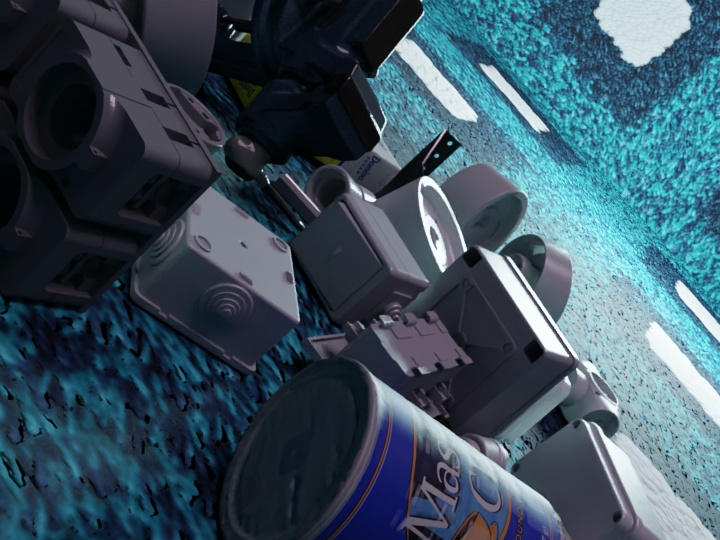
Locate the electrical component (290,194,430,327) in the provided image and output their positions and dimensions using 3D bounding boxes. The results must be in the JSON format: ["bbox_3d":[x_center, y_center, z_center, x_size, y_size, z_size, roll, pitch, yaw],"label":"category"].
[{"bbox_3d":[0.000,0.000,0.789,0.061,0.062,0.096,21,32,-54],"label":"electrical component"}]

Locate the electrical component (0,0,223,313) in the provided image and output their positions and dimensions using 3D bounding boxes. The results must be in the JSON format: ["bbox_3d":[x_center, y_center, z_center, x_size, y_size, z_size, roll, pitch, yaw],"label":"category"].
[{"bbox_3d":[-0.163,-0.086,0.537,0.060,0.105,0.186,15,37,-58],"label":"electrical component"}]

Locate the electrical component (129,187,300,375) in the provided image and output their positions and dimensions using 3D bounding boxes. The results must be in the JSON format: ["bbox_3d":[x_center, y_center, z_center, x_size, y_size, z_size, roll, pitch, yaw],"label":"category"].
[{"bbox_3d":[-0.083,0.000,0.628,0.100,0.048,0.099,37,21,-28],"label":"electrical component"}]

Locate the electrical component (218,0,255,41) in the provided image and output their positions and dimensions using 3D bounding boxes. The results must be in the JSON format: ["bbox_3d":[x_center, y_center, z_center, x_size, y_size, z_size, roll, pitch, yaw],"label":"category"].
[{"bbox_3d":[-0.112,-0.235,0.986,0.044,0.077,0.079,49,18,4],"label":"electrical component"}]

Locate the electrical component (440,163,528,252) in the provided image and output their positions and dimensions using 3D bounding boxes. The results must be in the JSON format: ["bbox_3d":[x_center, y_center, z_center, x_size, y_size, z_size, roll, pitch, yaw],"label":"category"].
[{"bbox_3d":[0.108,-0.058,1.078,0.060,0.108,0.108,50,18,27],"label":"electrical component"}]

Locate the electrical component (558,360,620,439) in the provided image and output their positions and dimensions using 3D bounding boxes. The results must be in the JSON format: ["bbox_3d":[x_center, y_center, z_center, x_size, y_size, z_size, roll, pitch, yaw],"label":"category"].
[{"bbox_3d":[0.208,0.117,1.039,0.079,0.044,0.077,39,21,-26],"label":"electrical component"}]

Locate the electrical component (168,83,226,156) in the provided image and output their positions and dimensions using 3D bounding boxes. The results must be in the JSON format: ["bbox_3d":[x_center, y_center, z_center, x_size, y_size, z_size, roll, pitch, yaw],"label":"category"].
[{"bbox_3d":[-0.125,-0.087,0.710,0.055,0.047,0.055,42,20,-18],"label":"electrical component"}]

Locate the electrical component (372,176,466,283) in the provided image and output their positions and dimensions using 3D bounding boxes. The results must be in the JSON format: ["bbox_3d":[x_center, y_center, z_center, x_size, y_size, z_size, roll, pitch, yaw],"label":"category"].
[{"bbox_3d":[0.045,-0.019,0.913,0.108,0.060,0.108,52,27,-41],"label":"electrical component"}]

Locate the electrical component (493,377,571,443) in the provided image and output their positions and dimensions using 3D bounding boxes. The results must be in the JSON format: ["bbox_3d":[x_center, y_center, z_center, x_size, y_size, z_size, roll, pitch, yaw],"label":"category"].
[{"bbox_3d":[0.117,0.075,0.872,0.057,0.078,0.113,37,21,-22],"label":"electrical component"}]

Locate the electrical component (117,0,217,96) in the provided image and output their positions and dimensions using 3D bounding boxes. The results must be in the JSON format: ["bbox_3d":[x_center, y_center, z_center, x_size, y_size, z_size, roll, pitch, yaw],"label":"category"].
[{"bbox_3d":[-0.147,-0.178,0.757,0.060,0.108,0.108,1,43,-27],"label":"electrical component"}]

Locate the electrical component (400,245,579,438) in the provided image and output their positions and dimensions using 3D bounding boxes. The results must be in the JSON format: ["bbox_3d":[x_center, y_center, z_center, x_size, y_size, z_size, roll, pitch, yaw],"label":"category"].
[{"bbox_3d":[0.085,0.057,0.791,0.056,0.109,0.108,19,34,-50],"label":"electrical component"}]

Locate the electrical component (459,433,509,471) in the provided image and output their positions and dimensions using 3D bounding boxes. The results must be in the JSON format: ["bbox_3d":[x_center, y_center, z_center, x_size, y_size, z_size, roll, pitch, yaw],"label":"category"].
[{"bbox_3d":[0.074,0.129,0.739,0.061,0.035,0.035,24,30,-45],"label":"electrical component"}]

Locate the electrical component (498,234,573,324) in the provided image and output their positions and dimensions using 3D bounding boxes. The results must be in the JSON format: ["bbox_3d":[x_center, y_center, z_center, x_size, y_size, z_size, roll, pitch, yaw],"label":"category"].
[{"bbox_3d":[0.172,0.016,1.088,0.064,0.099,0.099,31,25,-27],"label":"electrical component"}]

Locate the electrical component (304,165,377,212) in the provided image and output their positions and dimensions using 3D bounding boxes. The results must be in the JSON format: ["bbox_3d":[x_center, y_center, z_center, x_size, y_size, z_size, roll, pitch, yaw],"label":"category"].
[{"bbox_3d":[-0.013,-0.060,0.913,0.044,0.044,0.065,57,16,25],"label":"electrical component"}]

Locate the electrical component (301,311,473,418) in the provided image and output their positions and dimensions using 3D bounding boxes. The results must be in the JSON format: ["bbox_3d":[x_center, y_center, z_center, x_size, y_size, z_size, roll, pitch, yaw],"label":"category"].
[{"bbox_3d":[0.023,0.065,0.706,0.078,0.063,0.121,53,19,15],"label":"electrical component"}]

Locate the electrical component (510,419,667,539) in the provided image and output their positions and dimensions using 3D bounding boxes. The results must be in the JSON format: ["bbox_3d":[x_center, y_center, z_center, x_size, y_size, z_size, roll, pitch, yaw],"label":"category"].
[{"bbox_3d":[0.163,0.173,0.778,0.057,0.078,0.113,41,20,-28],"label":"electrical component"}]

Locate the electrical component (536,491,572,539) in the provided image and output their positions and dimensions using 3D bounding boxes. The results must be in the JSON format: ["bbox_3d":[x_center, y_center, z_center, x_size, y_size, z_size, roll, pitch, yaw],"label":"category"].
[{"bbox_3d":[0.116,0.181,0.714,0.043,0.043,0.081,20,33,-54],"label":"electrical component"}]
